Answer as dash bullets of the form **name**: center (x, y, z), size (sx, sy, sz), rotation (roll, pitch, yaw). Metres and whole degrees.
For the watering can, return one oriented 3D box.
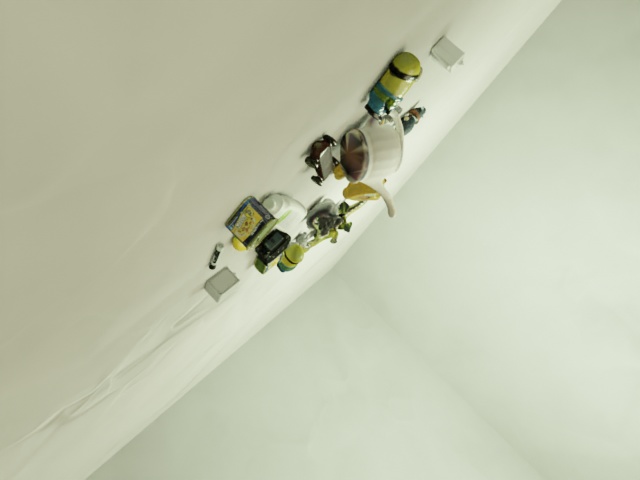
- **watering can**: center (0.162, -0.211, 1.495), size (0.226, 0.105, 0.342), rotation (-15, 113, -37)

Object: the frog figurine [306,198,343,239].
- **frog figurine**: center (0.006, -0.094, 1.872), size (0.135, 0.122, 0.163), rotation (-58, -156, 21)

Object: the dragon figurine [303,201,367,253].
- **dragon figurine**: center (0.049, -0.067, 2.266), size (0.416, 0.122, 0.240), rotation (-39, -173, -32)
